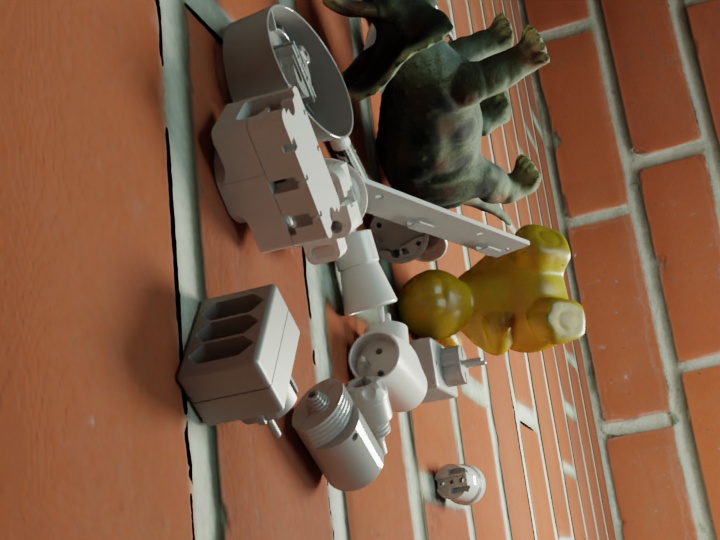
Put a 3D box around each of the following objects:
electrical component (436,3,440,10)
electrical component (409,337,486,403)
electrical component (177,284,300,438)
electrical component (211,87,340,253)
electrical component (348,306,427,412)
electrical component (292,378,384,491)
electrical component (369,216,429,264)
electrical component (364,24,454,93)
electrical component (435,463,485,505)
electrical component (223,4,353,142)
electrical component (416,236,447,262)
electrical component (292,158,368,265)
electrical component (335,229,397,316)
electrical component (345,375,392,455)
[{"bbox_3d":[0.056,-0.296,1.214,0.108,0.060,0.108,-21,90,-77],"label":"electrical component"},{"bbox_3d":[0.080,0.092,1.008,0.083,0.076,0.047,36,44,-67],"label":"electrical component"},{"bbox_3d":[-0.059,0.060,0.599,0.065,0.047,0.076,-81,153,-52],"label":"electrical component"},{"bbox_3d":[-0.056,-0.062,0.685,0.050,0.056,0.089,-76,150,-57],"label":"electrical component"},{"bbox_3d":[0.023,0.068,0.885,0.077,0.043,0.079,52,30,-57],"label":"electrical component"},{"bbox_3d":[-0.017,0.107,0.716,0.043,0.043,0.081,-86,157,-45],"label":"electrical component"},{"bbox_3d":[0.039,-0.038,1.005,0.047,0.055,0.055,-59,135,-73],"label":"electrical component"},{"bbox_3d":[0.052,-0.223,1.110,0.064,0.099,0.099,-91,162,-54],"label":"electrical component"},{"bbox_3d":[0.097,0.208,1.051,0.046,0.040,0.040,31,49,-61],"label":"electrical component"},{"bbox_3d":[-0.051,-0.131,0.739,0.099,0.064,0.099,-12,90,-74],"label":"electrical component"},{"bbox_3d":[0.070,-0.042,1.133,0.055,0.045,0.045,-82,155,-52],"label":"electrical component"},{"bbox_3d":[-0.027,-0.049,0.776,0.057,0.058,0.078,-44,121,-69],"label":"electrical component"},{"bbox_3d":[0.000,0.000,0.865,0.044,0.044,0.065,-2,76,-74],"label":"electrical component"},{"bbox_3d":[0.008,0.113,0.820,0.035,0.035,0.061,-61,139,-67],"label":"electrical component"}]
